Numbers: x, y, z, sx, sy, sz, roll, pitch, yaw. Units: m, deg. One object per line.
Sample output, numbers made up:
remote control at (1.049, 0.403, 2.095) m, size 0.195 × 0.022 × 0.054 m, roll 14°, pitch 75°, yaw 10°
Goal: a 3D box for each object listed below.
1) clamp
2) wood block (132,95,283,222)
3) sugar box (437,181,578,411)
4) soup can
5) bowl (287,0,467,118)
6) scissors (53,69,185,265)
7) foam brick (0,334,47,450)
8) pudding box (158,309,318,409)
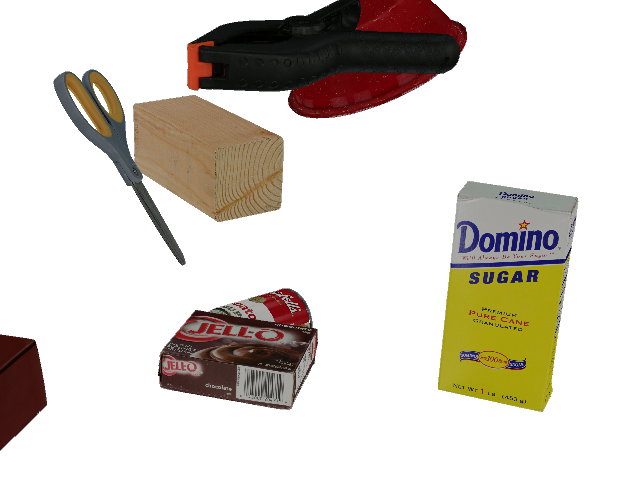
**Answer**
clamp at (-0.011, -0.126, 0.681) m, size 0.171 × 0.039 × 0.120 m, roll -8°, pitch 23°, yaw -24°
wood block at (-0.138, -0.102, 1.277) m, size 0.090 × 0.090 × 0.206 m, roll -13°, pitch 27°, yaw -33°
sugar box at (0.151, 0.046, 0.872) m, size 0.093 × 0.176 × 0.048 m, roll 9°, pitch 24°, yaw 18°
soup can at (-0.068, 0.094, 1.139) m, size 0.102 × 0.068 × 0.069 m, roll -14°, pitch 9°, yaw -43°
bowl at (0.037, -0.167, 0.890) m, size 0.162 × 0.055 × 0.162 m, roll -20°, pitch 28°, yaw 11°
scissors at (-0.175, -0.077, 0.984) m, size 0.016 × 0.201 × 0.096 m, roll -25°, pitch 27°, yaw 19°
foam brick at (-0.224, 0.102, 0.694) m, size 0.053 × 0.051 × 0.078 m, roll 6°, pitch 29°, yaw 22°
pudding box at (-0.066, 0.096, 0.881) m, size 0.113 × 0.039 × 0.090 m, roll 10°, pitch 21°, yaw 9°
